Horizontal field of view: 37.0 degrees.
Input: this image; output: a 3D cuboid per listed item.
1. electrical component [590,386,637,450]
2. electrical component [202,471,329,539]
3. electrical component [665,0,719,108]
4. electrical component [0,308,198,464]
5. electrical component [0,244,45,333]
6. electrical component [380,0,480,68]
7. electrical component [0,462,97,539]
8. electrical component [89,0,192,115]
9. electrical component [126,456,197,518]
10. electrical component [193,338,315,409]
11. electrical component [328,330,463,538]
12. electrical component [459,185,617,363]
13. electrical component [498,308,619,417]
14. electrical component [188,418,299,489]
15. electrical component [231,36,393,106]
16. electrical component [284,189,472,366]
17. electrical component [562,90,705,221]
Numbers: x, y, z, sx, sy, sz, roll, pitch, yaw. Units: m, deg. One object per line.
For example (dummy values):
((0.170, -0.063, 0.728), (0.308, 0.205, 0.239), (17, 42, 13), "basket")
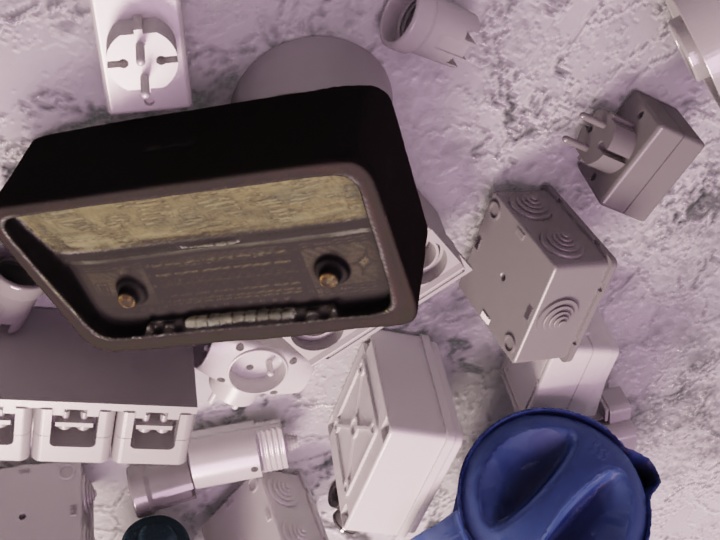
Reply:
((0.183, 0.133, 0.863), (0.057, 0.058, 0.078), (-12, 130, -7), "electrical component")
((-0.075, 0.215, 0.845), (0.048, 0.099, 0.099), (19, 123, -40), "electrical component")
((0.217, -0.143, 0.625), (0.064, 0.099, 0.099), (-27, 129, 17), "electrical component")
((-0.189, 0.079, 0.712), (0.150, 0.089, 0.061), (5, 127, -16), "electrical component")
((-0.223, 0.013, 0.685), (0.040, 0.040, 0.046), (18, 128, -25), "electrical component")
((0.041, -0.140, 0.622), (0.046, 0.040, 0.040), (15, 124, -31), "electrical component")
((-0.243, 0.190, 0.786), (0.100, 0.099, 0.048), (-6, 142, -8), "electrical component")
((-0.117, -0.120, 0.577), (0.047, 0.075, 0.083), (-6, 130, -8), "electrical component")
((-0.152, 0.164, 0.824), (0.046, 0.040, 0.040), (-14, 130, -9), "electrical component")
((-0.082, 0.070, 0.759), (0.077, 0.044, 0.079), (17, 123, -24), "electrical component")
((0.022, 0.117, 0.780), (0.056, 0.108, 0.108), (10, 125, -17), "electrical component")
((0.114, 0.003, 0.716), (0.048, 0.099, 0.099), (-4, 130, -26), "electrical component")
((0.151, 0.063, 0.796), (0.061, 0.061, 0.096), (4, 127, -16), "electrical component")
((-0.087, 0.136, 0.813), (0.081, 0.043, 0.043), (-10, 130, -5), "electrical component")
((-0.030, -0.085, 0.649), (0.099, 0.064, 0.099), (2, 134, 2), "electrical component")
((0.000, 0.000, 0.709), (0.121, 0.063, 0.078), (-33, 128, 14), "electrical component")
((0.166, -0.079, 0.693), (0.077, 0.047, 0.065), (18, 122, -25), "electrical component")
